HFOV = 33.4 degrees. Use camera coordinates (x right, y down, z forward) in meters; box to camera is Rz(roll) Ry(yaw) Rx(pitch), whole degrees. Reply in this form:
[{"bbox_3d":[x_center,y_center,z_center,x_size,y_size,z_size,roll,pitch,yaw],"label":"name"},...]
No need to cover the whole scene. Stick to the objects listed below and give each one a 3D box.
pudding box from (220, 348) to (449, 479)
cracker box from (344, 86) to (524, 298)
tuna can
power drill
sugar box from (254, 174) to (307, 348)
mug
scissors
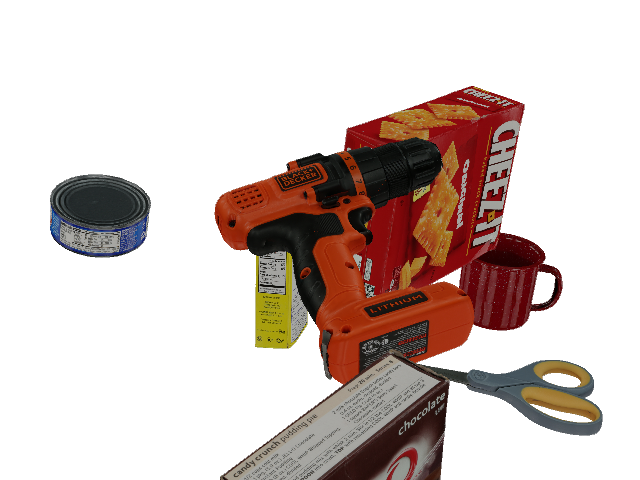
[{"bbox_3d":[0.008,0.114,0.473,0.039,0.090,0.113,27,44,32],"label":"pudding box"},{"bbox_3d":[0.102,-0.043,1.009,0.072,0.164,0.213,25,31,32],"label":"cracker box"},{"bbox_3d":[-0.192,-0.022,0.930,0.086,0.034,0.086,8,33,-5],"label":"tuna can"},{"bbox_3d":[0.035,0.005,0.772,0.184,0.057,0.188,-19,46,-13],"label":"power drill"},{"bbox_3d":[-0.042,0.021,1.164,0.048,0.176,0.093,2,14,11],"label":"sugar box"},{"bbox_3d":[0.207,0.048,1.178,0.117,0.081,0.093,7,25,4],"label":"mug"},{"bbox_3d":[0.152,0.116,0.936,0.202,0.016,0.096,20,33,22],"label":"scissors"}]
